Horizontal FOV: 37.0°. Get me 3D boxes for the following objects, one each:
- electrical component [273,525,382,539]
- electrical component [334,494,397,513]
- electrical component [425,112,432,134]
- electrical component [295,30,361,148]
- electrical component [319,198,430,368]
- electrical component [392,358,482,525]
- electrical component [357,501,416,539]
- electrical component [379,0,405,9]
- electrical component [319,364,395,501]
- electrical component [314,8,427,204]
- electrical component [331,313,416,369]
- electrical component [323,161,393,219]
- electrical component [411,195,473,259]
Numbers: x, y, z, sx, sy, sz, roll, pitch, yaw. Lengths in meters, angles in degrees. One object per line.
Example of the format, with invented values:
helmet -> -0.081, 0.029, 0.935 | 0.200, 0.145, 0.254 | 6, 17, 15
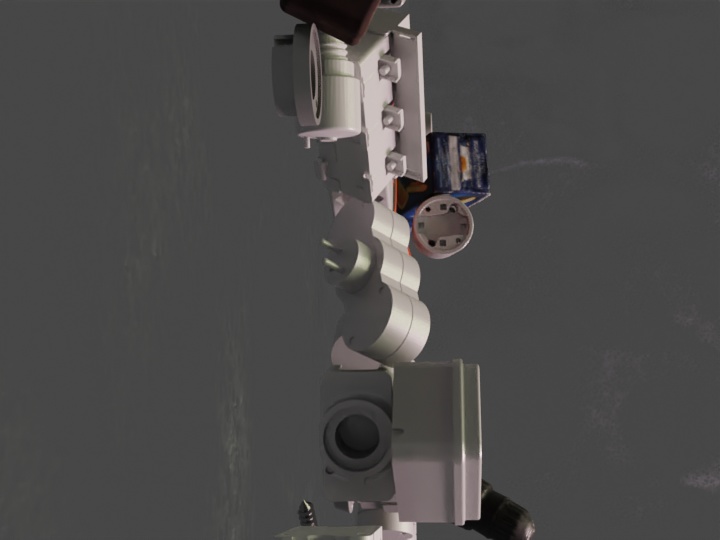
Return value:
electrical component -> -0.015, 0.166, 0.568 | 0.089, 0.050, 0.055 | 63, 26, -79
electrical component -> 0.009, 0.161, 0.821 | 0.066, 0.055, 0.048 | 81, 9, -59
electrical component -> 0.036, -0.153, 1.118 | 0.044, 0.077, 0.079 | 82, 8, -54
electrical component -> -0.020, -0.113, 0.651 | 0.040, 0.040, 0.078 | -2, 90, -85
electrical component -> 0.000, 0.000, 0.770 | 0.074, 0.052, 0.138 | 27, 36, -34
electrical component -> 0.054, 0.120, 0.740 | 0.113, 0.057, 0.078 | 82, 8, -53
electrical component -> 0.027, 0.262, 1.029 | 0.138, 0.052, 0.073 | 79, 11, -64
electrical component -> 0.003, -0.252, 0.835 | 0.061, 0.062, 0.096 | -75, 163, -73
electrical component -> 0.000, 0.114, 0.759 | 0.056, 0.050, 0.089 | -17, 106, -85
electrical component -> 0.001, -0.110, 0.726 | 0.063, 0.079, 0.121 | -51, 151, -35
electrical component -> 0.020, 0.102, 0.838 | 0.073, 0.052, 0.138 | -80, 149, -62
electrical component -> 0.000, -0.091, 0.845 | 0.083, 0.047, 0.075 | 81, 9, -57
electrical component -> 0.075, -0.038, 0.999 | 0.047, 0.055, 0.055 | 110, -20, -82
